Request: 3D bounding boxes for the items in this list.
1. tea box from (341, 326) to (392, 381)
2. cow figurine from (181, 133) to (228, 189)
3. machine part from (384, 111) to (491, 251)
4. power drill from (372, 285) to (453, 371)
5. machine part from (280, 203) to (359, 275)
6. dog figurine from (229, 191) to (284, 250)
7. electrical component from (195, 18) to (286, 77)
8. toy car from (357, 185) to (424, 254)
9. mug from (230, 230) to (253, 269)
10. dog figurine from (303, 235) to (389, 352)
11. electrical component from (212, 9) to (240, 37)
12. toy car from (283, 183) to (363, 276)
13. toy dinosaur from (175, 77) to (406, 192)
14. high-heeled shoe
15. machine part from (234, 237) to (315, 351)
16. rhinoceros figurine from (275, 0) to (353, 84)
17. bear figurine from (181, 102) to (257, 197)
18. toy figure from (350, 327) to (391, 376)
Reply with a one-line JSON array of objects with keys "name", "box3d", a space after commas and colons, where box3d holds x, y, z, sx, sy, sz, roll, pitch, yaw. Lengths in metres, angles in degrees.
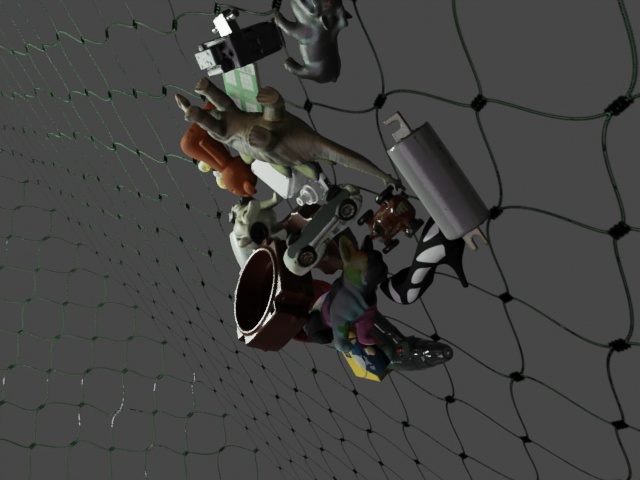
[{"name": "tea box", "box3d": [0.097, 0.245, 1.279, 0.098, 0.068, 0.169, -9, 116, 55]}, {"name": "cow figurine", "box3d": [-0.250, -0.205, 1.275, 0.167, 0.068, 0.098, 50, 144, 1]}, {"name": "machine part", "box3d": [0.179, -0.088, 0.807, 0.243, 0.079, 0.079, 56, 150, -4]}, {"name": "power drill", "box3d": [0.158, 0.190, 1.140, 0.207, 0.086, 0.232, 43, 152, 0]}, {"name": "machine part", "box3d": [-0.002, -0.003, 1.149, 0.180, 0.056, 0.179, 31, 147, 23]}, {"name": "dog figurine", "box3d": [-0.171, -0.035, 1.250, 0.191, 0.172, 0.121, -4, 109, 46]}, {"name": "electrical component", "box3d": [-0.144, -0.329, 0.928, 0.115, 0.134, 0.058, 7, 125, 50]}, {"name": "toy car", "box3d": [0.117, -0.028, 0.948, 0.089, 0.053, 0.202, 47, 163, 3]}, {"name": "mug", "box3d": [-0.196, 0.020, 1.433, 0.107, 0.081, 0.109, 64, 153, 0]}, {"name": "dog figurine", "box3d": [0.051, 0.097, 1.054, 0.192, 0.108, 0.219, 6, 93, 50]}, {"name": "electrical component", "box3d": [-0.170, -0.393, 1.007, 0.094, 0.021, 0.063, -6, 118, 54]}, {"name": "toy car", "box3d": [0.005, -0.022, 1.016, 0.056, 0.201, 0.074, 35, -170, -35]}, {"name": "toy dinosaur", "box3d": [-0.074, -0.182, 0.959, 0.472, 0.105, 0.198, 24, 175, 24]}, {"name": "high-heeled shoe", "box3d": [0.163, 0.032, 0.957, 0.249, 0.086, 0.145, -15, 106, 53]}, {"name": "machine part", "box3d": [-0.103, 0.112, 1.120, 0.201, 0.087, 0.201, -48, 38, 35]}, {"name": "rhinoceros figurine", "box3d": [-0.006, -0.325, 0.807, 0.112, 0.073, 0.190, 33, 145, 31]}, {"name": "bear figurine", "box3d": [-0.201, -0.189, 1.182, 0.196, 0.132, 0.120, 34, 174, -8]}, {"name": "toy figure", "box3d": [0.082, 0.222, 1.147, 0.154, 0.058, 0.064, 42, 131, 15]}]
